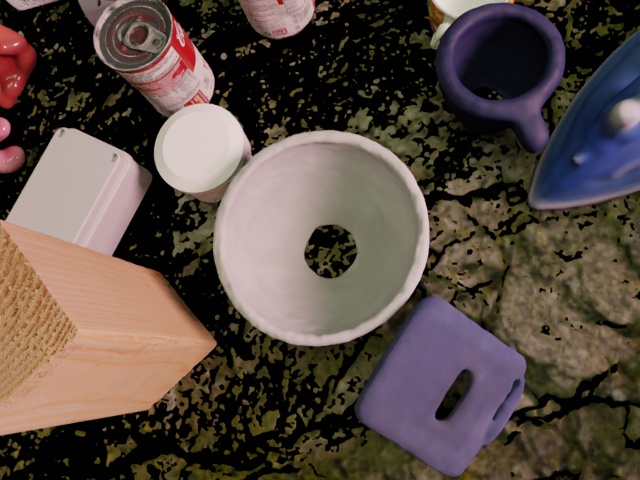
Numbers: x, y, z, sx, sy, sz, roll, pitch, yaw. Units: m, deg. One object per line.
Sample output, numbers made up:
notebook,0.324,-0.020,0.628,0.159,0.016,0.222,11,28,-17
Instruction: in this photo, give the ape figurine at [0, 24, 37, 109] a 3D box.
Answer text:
ape figurine,-0.322,-0.181,0.547,0.077,0.092,0.076,-18,76,6

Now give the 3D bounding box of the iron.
iron,0.264,-0.119,0.407,0.258,0.141,0.118,-39,75,0

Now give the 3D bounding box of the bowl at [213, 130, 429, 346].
bowl,0.004,0.002,0.462,0.167,0.075,0.167,-2,78,10

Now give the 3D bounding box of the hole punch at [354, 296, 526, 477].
hole punch,0.090,0.105,0.417,0.101,0.091,0.109,32,85,15

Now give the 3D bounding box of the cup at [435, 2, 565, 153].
cup,0.142,-0.111,0.450,0.091,0.095,0.117,-23,75,5

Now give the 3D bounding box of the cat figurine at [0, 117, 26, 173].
cat figurine,-0.340,-0.097,0.519,0.128,0.118,0.067,-33,75,2
